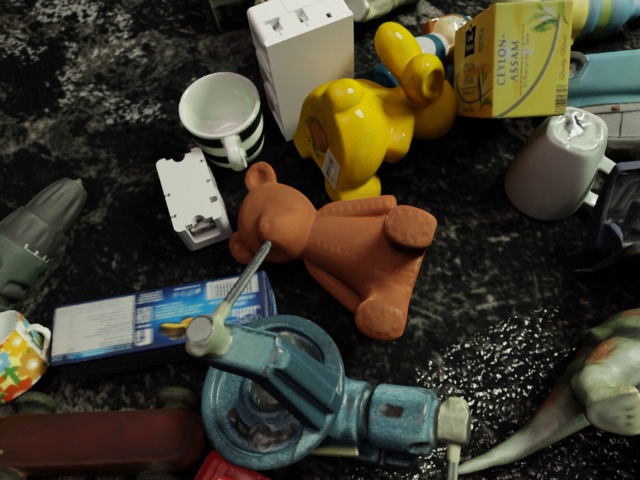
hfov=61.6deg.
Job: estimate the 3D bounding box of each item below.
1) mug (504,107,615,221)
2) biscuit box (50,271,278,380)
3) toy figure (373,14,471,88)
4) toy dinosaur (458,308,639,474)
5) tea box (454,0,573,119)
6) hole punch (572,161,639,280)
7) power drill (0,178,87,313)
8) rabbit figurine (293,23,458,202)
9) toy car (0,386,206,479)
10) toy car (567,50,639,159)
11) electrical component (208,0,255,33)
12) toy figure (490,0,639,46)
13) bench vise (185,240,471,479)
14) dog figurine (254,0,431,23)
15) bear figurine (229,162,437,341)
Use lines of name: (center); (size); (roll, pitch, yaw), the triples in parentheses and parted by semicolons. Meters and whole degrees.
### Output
mug: (0.243, -0.070, 0.522); (0.110, 0.107, 0.081); (34, 74, 20)
biscuit box: (-0.141, 0.081, 0.509); (0.203, 0.062, 0.059); (-9, 64, 0)
toy figure: (0.132, -0.221, 0.632); (0.154, 0.058, 0.064); (-40, 106, -15)
toy dinosaur: (0.308, 0.097, 0.429); (0.405, 0.192, 0.131); (-9, 100, 15)
tea box: (0.180, -0.170, 0.529); (0.068, 0.170, 0.098); (-2, 102, 4)
hole punch: (0.309, -0.013, 0.483); (0.142, 0.115, 0.092); (-3, 71, 6)
power drill: (-0.384, 0.003, 0.564); (0.207, 0.086, 0.232); (23, 72, 7)
rabbit figurine: (0.070, -0.137, 0.560); (0.173, 0.162, 0.122); (-16, 51, -22)
toy car: (-0.200, 0.179, 0.473); (0.202, 0.053, 0.089); (-5, 49, 4)
toy car: (0.307, -0.136, 0.553); (0.162, 0.109, 0.103); (-1, 83, 14)
electrical component: (-0.084, -0.341, 0.704); (0.134, 0.058, 0.115); (-10, 67, 0)
toy figure: (0.287, -0.270, 0.622); (0.180, 0.089, 0.082); (-6, 57, 5)
bench vise: (-0.008, 0.114, 0.395); (0.224, 0.240, 0.129); (11, 64, 29)
dog figurine: (0.034, -0.307, 0.657); (0.173, 0.121, 0.190); (11, 24, 29)
bear figurine: (-0.001, -0.001, 0.501); (0.196, 0.132, 0.120); (20, 97, 7)
